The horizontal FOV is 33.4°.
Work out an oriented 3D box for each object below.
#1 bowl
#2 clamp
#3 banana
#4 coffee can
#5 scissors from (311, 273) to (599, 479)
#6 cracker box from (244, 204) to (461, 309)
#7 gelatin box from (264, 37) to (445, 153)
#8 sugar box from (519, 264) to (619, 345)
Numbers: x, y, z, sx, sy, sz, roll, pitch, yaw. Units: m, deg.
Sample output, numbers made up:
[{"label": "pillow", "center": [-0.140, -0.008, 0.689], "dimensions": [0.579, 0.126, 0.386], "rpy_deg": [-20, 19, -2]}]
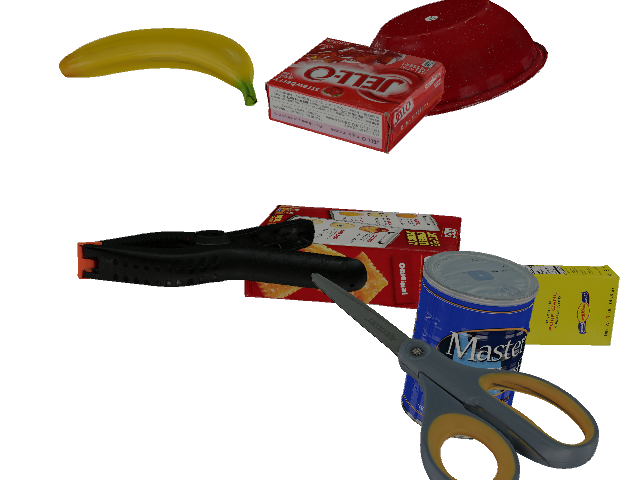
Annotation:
[{"label": "bowl", "center": [0.099, -0.156, 0.868], "dimensions": [0.162, 0.055, 0.162], "rpy_deg": [-15, 24, 7]}, {"label": "clamp", "center": [-0.075, 0.014, 0.810], "dimensions": [0.209, 0.036, 0.165], "rpy_deg": [-3, 12, -21]}, {"label": "banana", "center": [-0.141, -0.167, 0.976], "dimensions": [0.198, 0.037, 0.069], "rpy_deg": [9, 46, 17]}, {"label": "coffee can", "center": [0.134, 0.093, 0.969], "dimensions": [0.103, 0.140, 0.103], "rpy_deg": [6, 22, -3]}, {"label": "scissors", "center": [0.047, 0.077, 0.566], "dimensions": [0.202, 0.016, 0.096], "rpy_deg": [22, 45, 32]}, {"label": "cracker box", "center": [0.040, 0.017, 1.143], "dimensions": [0.214, 0.072, 0.164], "rpy_deg": [4, 15, 9]}, {"label": "gelatin box", "center": [0.022, -0.093, 0.666], "dimensions": [0.089, 0.030, 0.073], "rpy_deg": [18, 41, 28]}, {"label": "sugar box", "center": [0.262, 0.077, 1.281], "dimensions": [0.176, 0.093, 0.048], "rpy_deg": [0, 18, -6]}]
